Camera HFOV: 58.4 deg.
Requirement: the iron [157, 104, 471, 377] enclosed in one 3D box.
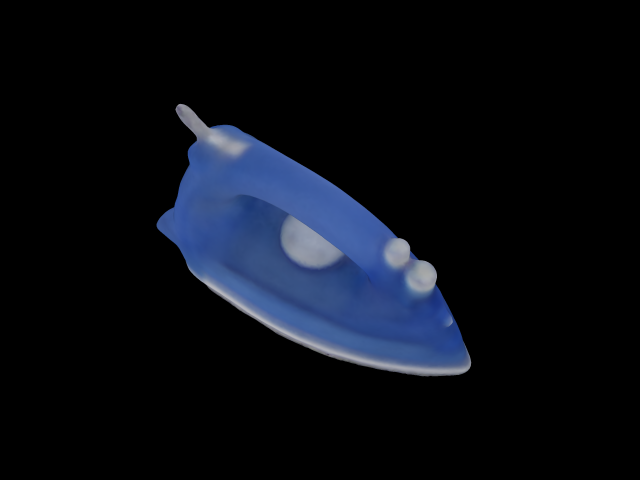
[{"bbox_3d":[0.004,0.001,0.400,0.258,0.141,0.119,30,67,14],"label":"iron"}]
